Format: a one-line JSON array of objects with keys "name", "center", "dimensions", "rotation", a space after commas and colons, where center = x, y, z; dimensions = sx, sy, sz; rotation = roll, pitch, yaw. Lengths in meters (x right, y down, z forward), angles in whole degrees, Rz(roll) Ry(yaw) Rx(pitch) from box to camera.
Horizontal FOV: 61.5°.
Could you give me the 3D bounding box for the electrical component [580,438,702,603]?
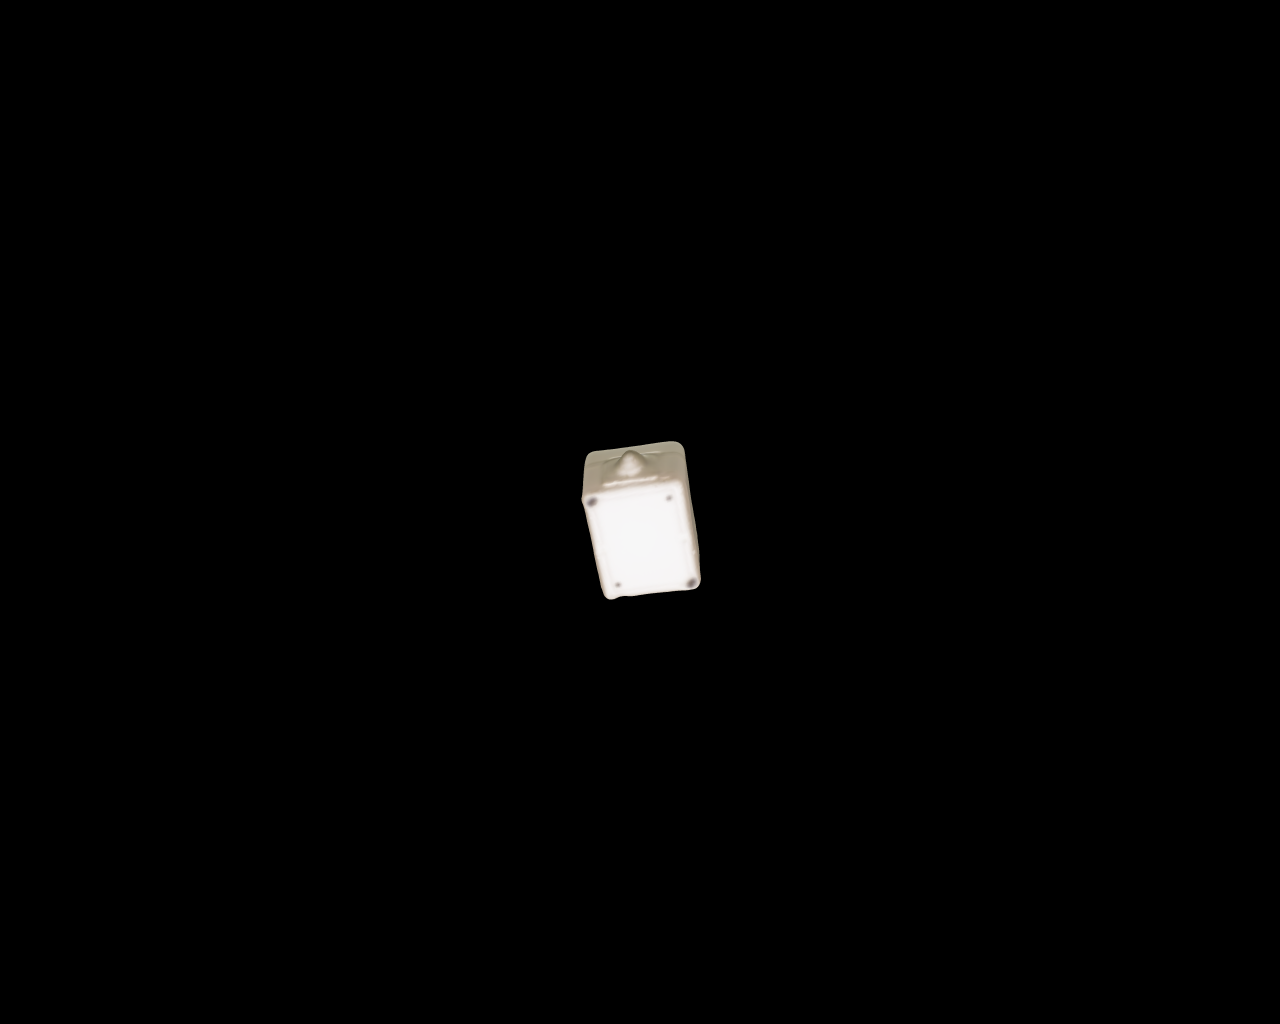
[{"name": "electrical component", "center": [0.001, -0.003, 0.650], "dimensions": [0.062, 0.096, 0.061], "rotation": [-7, 32, 5]}]
